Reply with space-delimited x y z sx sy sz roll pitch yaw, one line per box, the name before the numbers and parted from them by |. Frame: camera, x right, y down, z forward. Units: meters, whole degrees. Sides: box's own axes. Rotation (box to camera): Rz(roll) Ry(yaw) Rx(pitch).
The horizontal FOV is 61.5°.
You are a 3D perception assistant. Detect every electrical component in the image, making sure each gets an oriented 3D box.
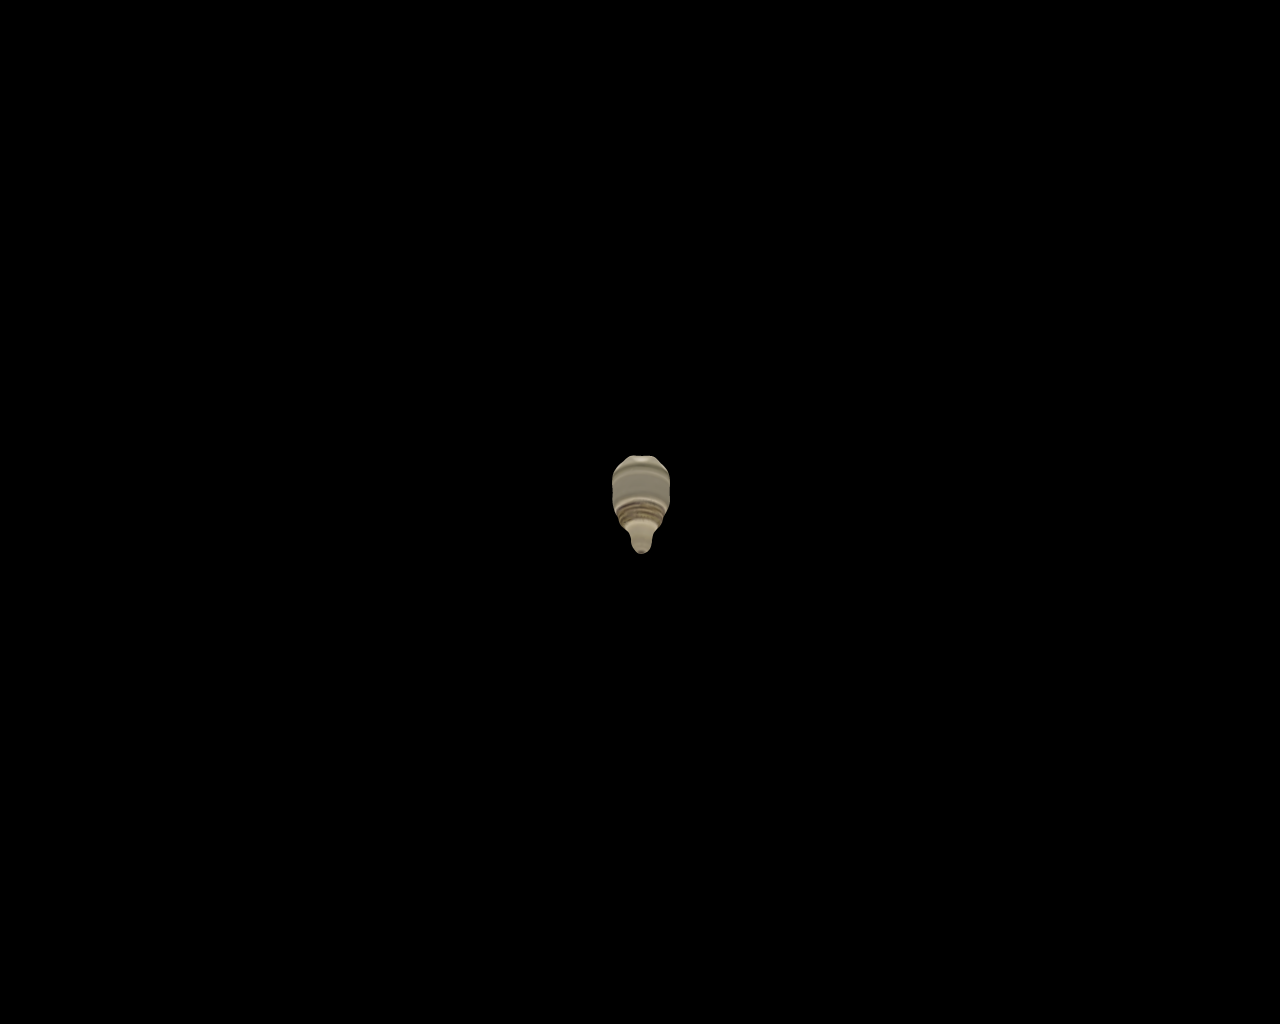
electrical component | 0.001 -0.003 0.650 0.035 0.061 0.035 0 -28 0
